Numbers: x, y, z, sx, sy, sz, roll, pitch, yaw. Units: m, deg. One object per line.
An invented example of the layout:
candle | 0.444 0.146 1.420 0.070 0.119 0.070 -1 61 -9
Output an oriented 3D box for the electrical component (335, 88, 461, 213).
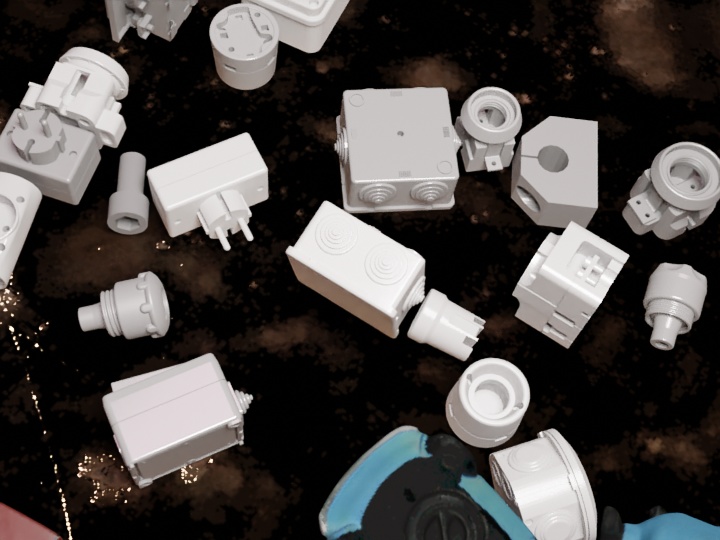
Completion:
electrical component | 0.029 -0.096 0.848 0.100 0.048 0.099 -3 66 -6

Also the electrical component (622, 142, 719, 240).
electrical component | 0.252 -0.064 0.847 0.078 0.057 0.058 -24 70 -15

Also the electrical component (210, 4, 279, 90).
electrical component | -0.094 -0.180 0.877 0.055 0.047 0.055 2 66 -4

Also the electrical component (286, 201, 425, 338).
electrical component | 0.000 0.000 0.776 0.100 0.099 0.048 31 80 9

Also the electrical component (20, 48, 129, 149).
electrical component | -0.216 -0.136 0.842 0.078 0.058 0.057 18 68 4

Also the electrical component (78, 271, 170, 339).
electrical component | -0.171 0.030 0.778 0.062 0.048 0.048 -12 67 -3

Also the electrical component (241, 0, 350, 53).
electrical component | -0.046 -0.251 0.908 0.078 0.057 0.113 25 66 7

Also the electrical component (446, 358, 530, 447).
electrical component | 0.092 0.094 0.767 0.055 0.047 0.055 2 66 -4

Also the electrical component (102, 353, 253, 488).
electrical component | -0.122 0.098 0.740 0.096 0.061 0.061 -22 69 -14

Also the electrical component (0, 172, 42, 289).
electrical component | -0.287 -0.033 0.796 0.079 0.044 0.077 13 65 2

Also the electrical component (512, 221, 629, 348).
electrical component | 0.150 0.010 0.787 0.056 0.089 0.050 32 67 10

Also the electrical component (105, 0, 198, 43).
electrical component | -0.169 -0.241 0.858 0.063 0.121 0.078 25 66 4

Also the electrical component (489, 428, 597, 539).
electrical component | 0.124 0.152 0.727 0.051 0.080 0.080 -17 68 -6

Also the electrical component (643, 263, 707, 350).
electrical component | 0.235 0.029 0.810 0.043 0.043 0.062 20 67 5

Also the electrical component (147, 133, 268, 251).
electrical component | -0.107 -0.049 0.816 0.083 0.047 0.075 -23 69 -14

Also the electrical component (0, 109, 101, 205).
electrical component | -0.240 -0.094 0.810 0.066 0.076 0.047 18 66 4

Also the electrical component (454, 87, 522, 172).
electrical component | 0.102 -0.113 0.857 0.048 0.055 0.066 -8 67 -8

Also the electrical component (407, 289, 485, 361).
electrical component | 0.064 0.042 0.794 0.046 0.040 0.040 28 66 1
